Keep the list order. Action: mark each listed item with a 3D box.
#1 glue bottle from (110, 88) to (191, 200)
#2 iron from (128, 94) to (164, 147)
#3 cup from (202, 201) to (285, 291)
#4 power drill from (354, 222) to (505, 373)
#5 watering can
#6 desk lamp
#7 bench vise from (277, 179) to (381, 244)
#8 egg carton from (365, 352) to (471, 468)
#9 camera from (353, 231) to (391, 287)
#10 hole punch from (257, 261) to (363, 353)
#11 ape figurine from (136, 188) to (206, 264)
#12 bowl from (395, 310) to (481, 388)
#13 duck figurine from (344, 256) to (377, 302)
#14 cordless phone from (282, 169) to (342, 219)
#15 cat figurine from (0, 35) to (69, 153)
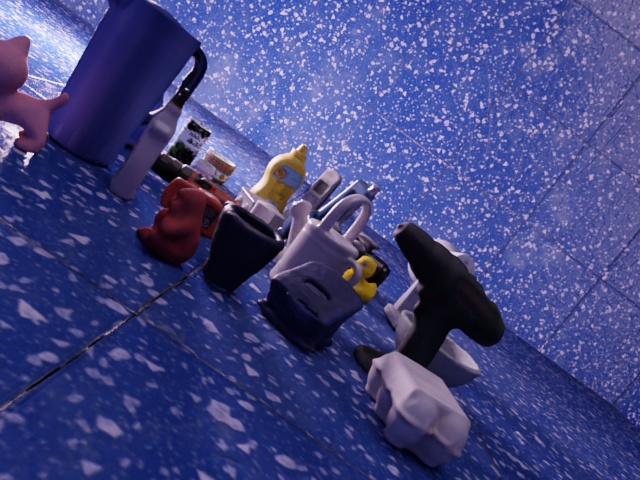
[{"bbox_3d":[-0.231,-0.138,0.798,0.037,0.173,0.078,33,9,-22],"label":"glue bottle"},{"bbox_3d":[-0.351,-0.266,1.130,0.119,0.141,0.257,32,9,-25],"label":"iron"},{"bbox_3d":[-0.113,0.009,0.738,0.092,0.095,0.117,27,12,-49],"label":"cup"},{"bbox_3d":[0.147,0.113,0.832,0.230,0.208,0.075,34,8,-16],"label":"power drill"},{"bbox_3d":[0.007,0.003,0.920,0.172,0.194,0.101,38,8,12],"label":"watering can"},{"bbox_3d":[0.243,0.105,1.250,0.118,0.213,0.203,35,8,-10],"label":"desk lamp"},{"bbox_3d":[0.007,-0.043,1.085,0.206,0.219,0.122,41,10,31],"label":"bench vise"},{"bbox_3d":[0.115,0.201,0.693,0.107,0.069,0.150,34,9,-17],"label":"egg carton"},{"bbox_3d":[0.107,0.047,1.410,0.136,0.100,0.143,39,9,17],"label":"camera"},{"bbox_3d":[-0.010,0.084,0.760,0.108,0.091,0.101,40,9,24],"label":"hole punch"},{"bbox_3d":[-0.171,-0.023,0.690,0.076,0.092,0.078,36,8,-2],"label":"ape figurine"},{"bbox_3d":[0.186,0.199,0.978,0.167,0.074,0.167,36,8,-6],"label":"bowl"},{"bbox_3d":[0.089,0.077,1.221,0.105,0.086,0.077,32,9,-30],"label":"duck figurine"},{"bbox_3d":[0.006,-0.066,1.330,0.147,0.185,0.094,40,9,27],"label":"cordless phone"},{"bbox_3d":[-0.371,-0.186,0.691,0.128,0.117,0.067,31,10,-34],"label":"cat figurine"}]
